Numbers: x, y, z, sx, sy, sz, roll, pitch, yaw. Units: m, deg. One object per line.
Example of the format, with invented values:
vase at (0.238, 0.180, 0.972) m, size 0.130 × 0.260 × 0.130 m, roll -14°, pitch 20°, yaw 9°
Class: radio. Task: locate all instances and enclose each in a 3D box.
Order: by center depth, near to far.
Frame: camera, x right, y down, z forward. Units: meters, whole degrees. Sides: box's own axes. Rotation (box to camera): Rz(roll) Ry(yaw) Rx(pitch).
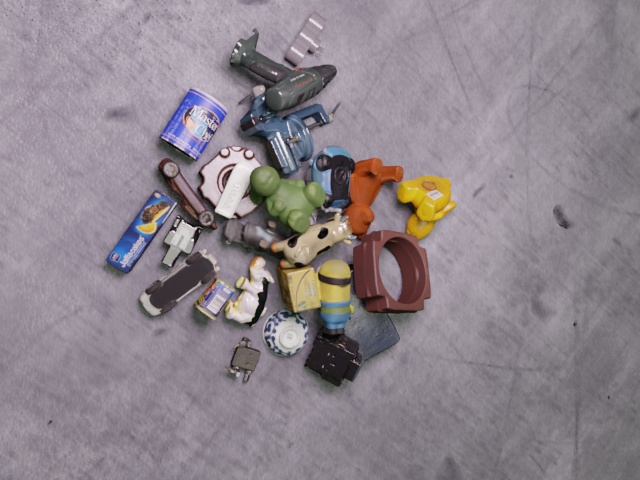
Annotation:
radio at (0.096, 0.190, 1.389) m, size 0.131 × 0.073 × 0.229 m, roll -31°, pitch 98°, yaw -9°

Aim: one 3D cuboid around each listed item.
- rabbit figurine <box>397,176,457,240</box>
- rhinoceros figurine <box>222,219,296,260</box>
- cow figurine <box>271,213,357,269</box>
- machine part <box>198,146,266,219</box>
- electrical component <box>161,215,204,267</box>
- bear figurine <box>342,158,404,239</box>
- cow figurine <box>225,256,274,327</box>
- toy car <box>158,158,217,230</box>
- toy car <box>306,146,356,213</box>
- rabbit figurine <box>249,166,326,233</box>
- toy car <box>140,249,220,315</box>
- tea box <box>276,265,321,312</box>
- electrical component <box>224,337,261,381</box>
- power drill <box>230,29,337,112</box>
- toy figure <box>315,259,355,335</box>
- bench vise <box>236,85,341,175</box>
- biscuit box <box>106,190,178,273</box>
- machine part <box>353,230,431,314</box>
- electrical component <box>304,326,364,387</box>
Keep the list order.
rabbit figurine at (0.271, -0.081, 1.393) m, size 0.162 × 0.122 × 0.173 m, roll -32°, pitch 144°, yaw -38°
rhinoceros figurine at (-0.142, -0.003, 1.305) m, size 0.190 × 0.112 × 0.073 m, roll 21°, pitch 73°, yaw -26°
cow figurine at (-0.003, -0.004, 1.265) m, size 0.195 × 0.127 × 0.085 m, roll -31°, pitch 108°, yaw -35°
machine part at (-0.207, -0.139, 1.304) m, size 0.179 × 0.056 × 0.179 m, roll -1°, pitch 95°, yaw -14°
electrical component at (-0.335, 0.006, 1.284) m, size 0.075 × 0.048 × 0.119 m, roll 25°, pitch 87°, yaw -13°
bear figurine at (0.117, -0.099, 1.350) m, size 0.120 × 0.132 × 0.195 m, roll 15°, pitch 82°, yaw -38°
cow figurine at (-0.160, 0.128, 1.323) m, size 0.098 × 0.068 × 0.167 m, roll 28°, pitch 90°, yaw -19°
toy car at (-0.311, -0.102, 1.264) m, size 0.053 × 0.089 × 0.202 m, roll -36°, pitch 102°, yaw -12°
toy car at (0.017, -0.146, 1.312) m, size 0.109 × 0.103 × 0.161 m, roll -3°, pitch 96°, yaw -42°
rabbit figurine at (-0.094, -0.116, 1.229) m, size 0.170 × 0.159 × 0.121 m, roll 41°, pitch 80°, yaw -35°
toy car at (-0.334, 0.100, 1.286) m, size 0.202 × 0.056 × 0.073 m, roll -38°, pitch 102°, yaw -12°
tea box at (-0.055, 0.110, 1.296) m, size 0.068 × 0.170 × 0.098 m, roll -11°, pitch 97°, yaw -11°
electrical component at (-0.191, 0.295, 1.336) m, size 0.078 × 0.045 × 0.102 m, roll 28°, pitch 86°, yaw -12°
power drill at (-0.090, -0.396, 1.247) m, size 0.207 × 0.086 × 0.232 m, roll 38°, pitch 50°, yaw -1°
toy figure at (0.039, 0.137, 1.289) m, size 0.082 × 0.089 × 0.180 m, roll 0°, pitch 87°, yaw -49°
bench vise at (-0.068, -0.282, 1.305) m, size 0.240 × 0.129 × 0.223 m, roll -30°, pitch 90°, yaw -31°
biscuit box at (-0.415, -0.020, 1.256) m, size 0.059 × 0.063 × 0.202 m, roll 34°, pitch 84°, yaw -12°
machine part at (0.180, 0.083, 1.351) m, size 0.201 × 0.087 × 0.201 m, roll 8°, pitch 71°, yaw -39°
electrical component at (0.039, 0.296, 1.345) m, size 0.134 × 0.058 × 0.114 m, roll 25°, pitch 117°, yaw 9°
